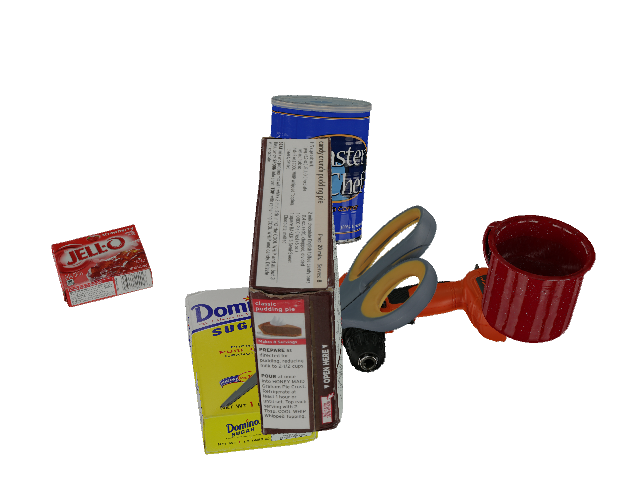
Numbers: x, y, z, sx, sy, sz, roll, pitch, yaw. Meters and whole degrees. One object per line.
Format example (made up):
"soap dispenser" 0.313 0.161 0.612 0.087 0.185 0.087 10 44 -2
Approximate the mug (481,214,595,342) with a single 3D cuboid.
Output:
"mug" 0.183 0.030 0.957 0.093 0.081 0.117 -17 42 -26

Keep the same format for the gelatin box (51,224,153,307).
"gelatin box" -0.221 0.025 1.080 0.089 0.030 0.073 -14 42 -15

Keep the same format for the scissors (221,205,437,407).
"scissors" 0.008 0.062 0.692 0.016 0.202 0.096 36 12 -27

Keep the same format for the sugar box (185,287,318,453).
"sugar box" -0.063 0.104 0.913 0.093 0.048 0.176 -5 34 -11

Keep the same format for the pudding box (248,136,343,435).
"pudding box" -0.011 0.019 0.494 0.039 0.090 0.113 -3 39 0

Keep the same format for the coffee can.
"coffee can" -0.003 -0.075 1.101 0.103 0.140 0.103 4 12 -1

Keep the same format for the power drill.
"power drill" 0.112 0.085 1.206 0.187 0.057 0.184 -3 27 -3
